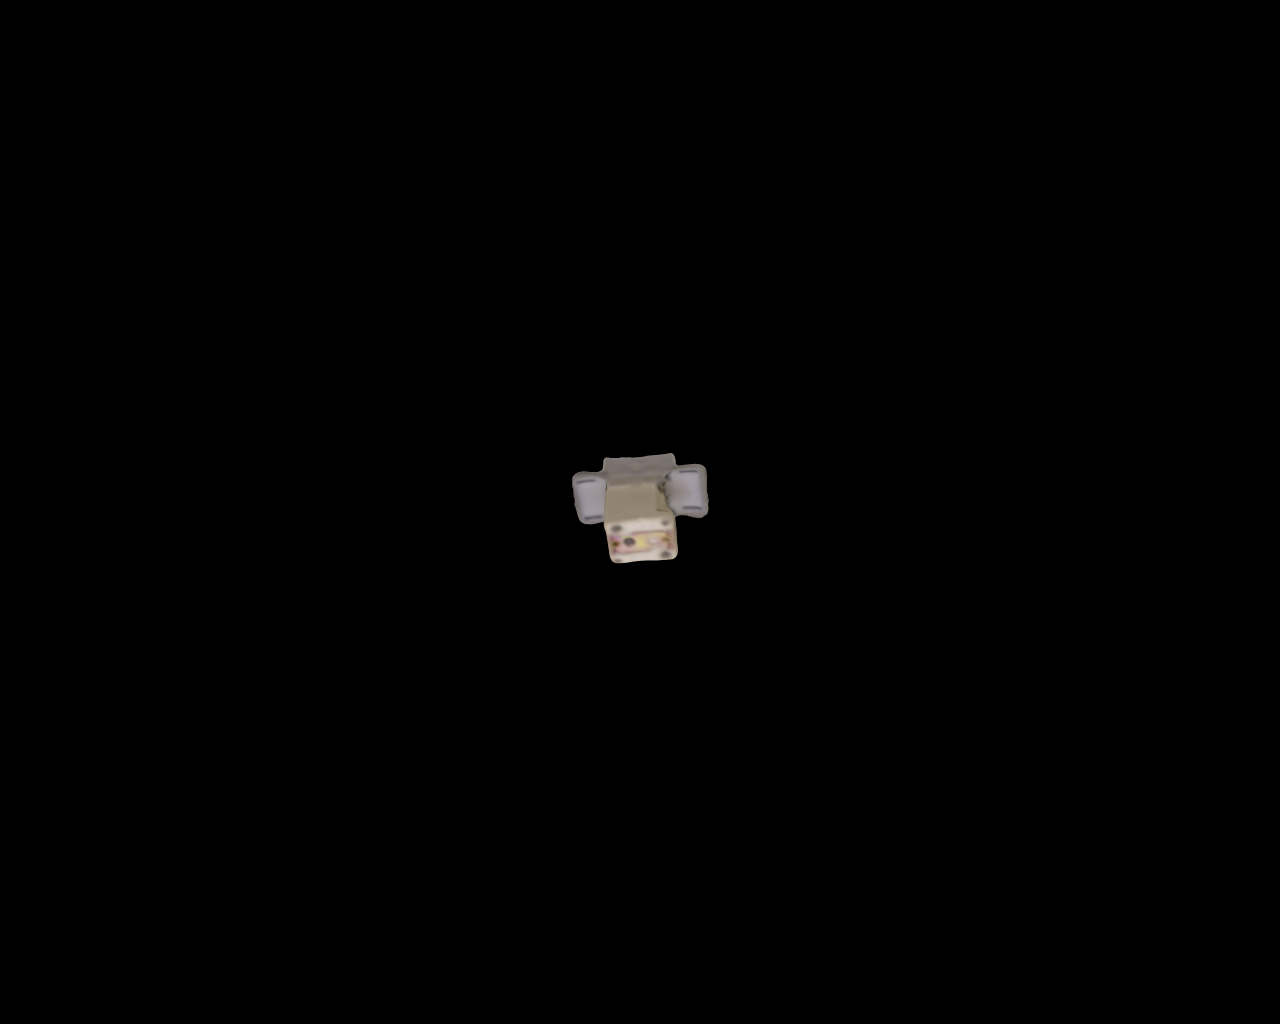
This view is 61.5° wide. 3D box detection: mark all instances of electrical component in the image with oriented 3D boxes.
[{"bbox_3d":[0.001,-0.003,0.650,0.081,0.042,0.064,-4,44,4],"label":"electrical component"}]
